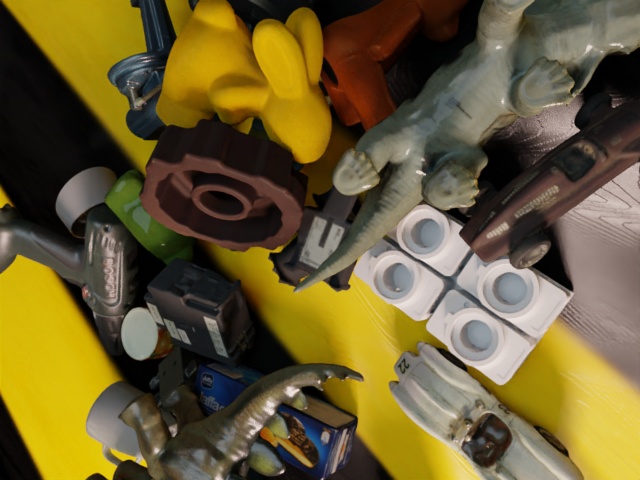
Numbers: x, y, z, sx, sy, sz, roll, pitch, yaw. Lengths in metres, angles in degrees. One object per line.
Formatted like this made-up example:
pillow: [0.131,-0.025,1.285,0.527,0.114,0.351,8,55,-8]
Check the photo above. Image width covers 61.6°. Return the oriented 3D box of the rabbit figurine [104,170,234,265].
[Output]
rabbit figurine: [-0.160,-0.055,0.689,0.170,0.121,0.159,-42,71,4]

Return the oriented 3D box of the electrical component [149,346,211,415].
electrical component: [-0.186,0.191,0.723,0.102,0.045,0.078,-48,38,15]

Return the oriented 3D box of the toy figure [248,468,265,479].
toy figure: [-0.124,0.281,0.671,0.155,0.064,0.057,41,141,29]

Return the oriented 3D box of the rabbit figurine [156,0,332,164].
rabbit figurine: [-0.055,-0.155,0.541,0.173,0.122,0.162,39,129,2]

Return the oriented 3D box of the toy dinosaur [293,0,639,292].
toy dinosaur: [0.130,-0.111,0.494,0.405,0.192,0.131,-40,84,22]

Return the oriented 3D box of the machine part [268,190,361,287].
machine part: [-0.001,-0.002,0.638,0.139,0.039,0.084,-44,76,17]

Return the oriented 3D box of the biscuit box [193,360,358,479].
biscuit box: [-0.060,0.205,0.640,0.203,0.059,0.062,16,94,30]

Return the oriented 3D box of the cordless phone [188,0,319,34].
cordless phone: [-0.060,-0.329,0.639,0.184,0.146,0.089,-68,19,-5]

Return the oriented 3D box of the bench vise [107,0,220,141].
bench vise: [-0.206,-0.241,0.702,0.224,0.129,0.240,-18,85,59]

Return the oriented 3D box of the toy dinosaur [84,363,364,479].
toy dinosaur: [-0.133,0.256,0.592,0.199,0.105,0.471,44,116,18]

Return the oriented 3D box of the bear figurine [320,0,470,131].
bear figurine: [0.093,-0.217,0.574,0.196,0.131,0.120,-35,32,-8]

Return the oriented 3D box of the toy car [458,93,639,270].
toy car: [0.217,-0.055,0.481,0.202,0.053,0.089,-35,60,2]

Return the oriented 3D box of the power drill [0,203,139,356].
power drill: [-0.353,0.048,0.743,0.207,0.086,0.231,20,117,2]

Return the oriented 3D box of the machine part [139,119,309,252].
machine part: [-0.099,-0.051,0.563,0.180,0.179,0.056,-5,57,29]

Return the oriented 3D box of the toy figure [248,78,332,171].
toy figure: [-0.041,-0.140,0.640,0.082,0.089,0.180,31,99,22]

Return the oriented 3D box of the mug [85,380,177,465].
mug: [-0.255,0.263,0.734,0.107,0.080,0.109,19,92,19]

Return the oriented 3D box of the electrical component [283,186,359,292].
electrical component: [0.015,-0.011,0.585,0.075,0.047,0.119,20,96,21]

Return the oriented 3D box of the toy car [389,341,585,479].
toy car: [0.155,0.182,0.525,0.202,0.056,0.073,38,104,25]

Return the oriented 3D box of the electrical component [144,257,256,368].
electrical component: [-0.153,0.087,0.670,0.134,0.058,0.114,17,134,24]
